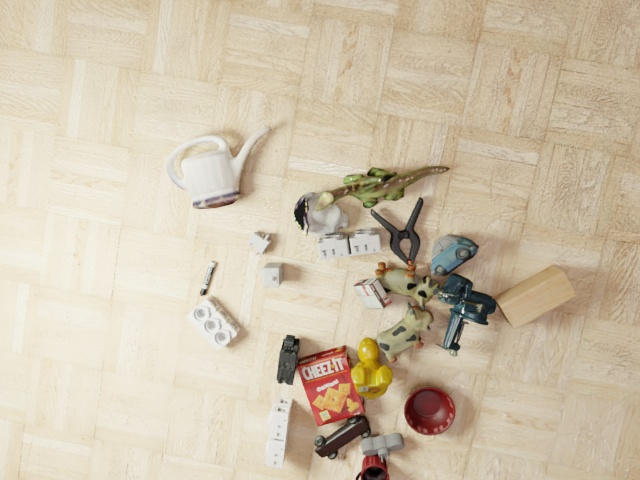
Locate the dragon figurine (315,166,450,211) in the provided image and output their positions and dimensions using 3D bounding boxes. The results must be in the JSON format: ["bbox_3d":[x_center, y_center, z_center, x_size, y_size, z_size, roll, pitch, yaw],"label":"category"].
[{"bbox_3d":[0.180,-0.160,1.478,0.409,0.244,0.122,-17,93,8],"label":"dragon figurine"}]

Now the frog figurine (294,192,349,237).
[{"bbox_3d":[0.005,-0.080,1.582,0.160,0.122,0.138,-5,86,-32],"label":"frog figurine"}]

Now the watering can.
[{"bbox_3d":[-0.295,-0.216,1.569,0.347,0.105,0.223,-13,97,7],"label":"watering can"}]
